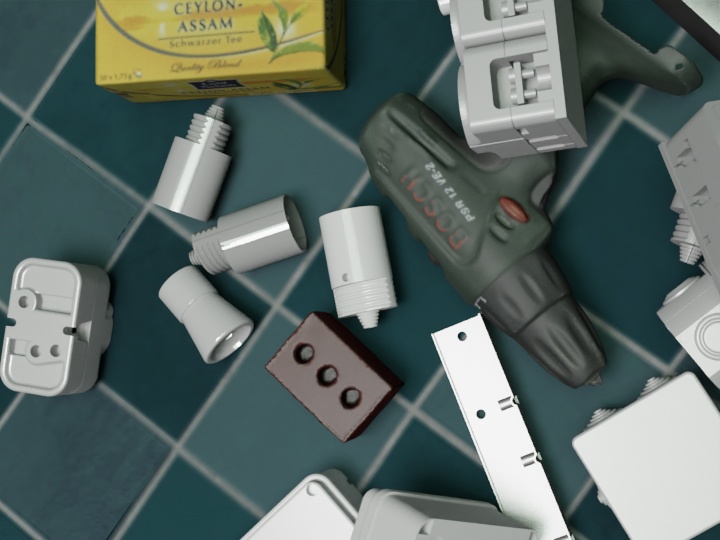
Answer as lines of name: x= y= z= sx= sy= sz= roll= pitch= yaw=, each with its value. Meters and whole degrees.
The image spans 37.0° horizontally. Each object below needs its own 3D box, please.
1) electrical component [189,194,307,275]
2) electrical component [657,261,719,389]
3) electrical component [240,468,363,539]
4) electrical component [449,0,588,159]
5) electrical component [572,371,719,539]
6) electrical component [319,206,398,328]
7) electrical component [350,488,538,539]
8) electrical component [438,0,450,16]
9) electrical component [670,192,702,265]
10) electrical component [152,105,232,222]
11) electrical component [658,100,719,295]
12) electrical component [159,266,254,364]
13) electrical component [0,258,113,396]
electrical component: x=-0.083 y=-0.021 z=0.765 sx=0.081 sy=0.043 sz=0.043 roll=-18 pitch=83 yaw=11
electrical component: x=0.228 y=0.036 z=0.673 sx=0.051 sy=0.080 sz=0.080 roll=-41 pitch=79 yaw=13
electrical component: x=-0.039 y=0.199 z=0.735 sx=0.113 sy=0.057 sz=0.078 roll=-44 pitch=79 yaw=7
electrical component: x=0.090 y=-0.149 z=0.636 sx=0.062 sy=0.089 sz=0.150 roll=-7 pitch=83 yaw=19
electrical component: x=0.197 y=0.123 z=0.689 sx=0.100 sy=0.048 sz=0.099 roll=-33 pitch=80 yaw=9
electrical component: x=0.000 y=0.000 z=0.745 sx=0.043 sy=0.043 sz=0.081 roll=-12 pitch=84 yaw=12
electrical component: x=0.049 y=0.186 z=0.685 sx=0.057 sy=0.113 sz=0.078 roll=18 pitch=91 yaw=51
electrical component: x=0.085 y=-0.191 z=0.737 sx=0.062 sy=0.048 sz=0.048 roll=-12 pitch=84 yaw=19
electrical component: x=0.225 y=-0.043 z=0.695 sx=0.043 sy=0.043 sz=0.081 roll=20 pitch=91 yaw=13
electrical component: x=-0.116 y=-0.079 z=0.776 sx=0.043 sy=0.043 sz=0.081 roll=21 pitch=91 yaw=13
electrical component: x=0.263 y=-0.012 z=0.616 sx=0.105 sy=0.060 sz=0.186 roll=-12 pitch=72 yaw=-17
electrical component: x=-0.113 y=0.029 z=0.771 sx=0.044 sy=0.044 sz=0.065 roll=-45 pitch=74 yaw=7
electrical component: x=-0.219 y=0.041 z=0.784 sx=0.054 sy=0.059 sz=0.095 roll=7 pitch=88 yaw=13
